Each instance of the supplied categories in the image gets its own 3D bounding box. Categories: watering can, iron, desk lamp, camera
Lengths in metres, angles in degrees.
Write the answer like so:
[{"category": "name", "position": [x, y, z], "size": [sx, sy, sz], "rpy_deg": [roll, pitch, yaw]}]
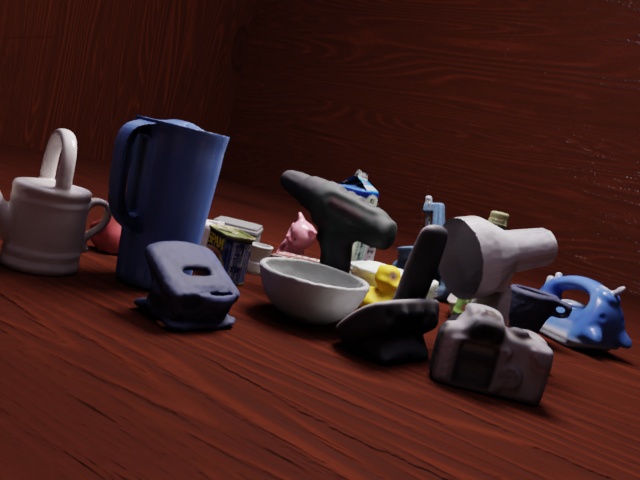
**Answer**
[{"category": "watering can", "position": [-0.372, -0.057, 0.778], "size": [0.100, 0.194, 0.173], "rpy_deg": [17, 8, 29]}, {"category": "iron", "position": [0.514, 0.133, 1.177], "size": [0.119, 0.141, 0.257], "rpy_deg": [11, 8, -22]}, {"category": "desk lamp", "position": [0.268, 0.076, 0.868], "size": [0.204, 0.213, 0.117], "rpy_deg": [10, 8, -24]}, {"category": "camera", "position": [0.220, 0.136, 0.762], "size": [0.143, 0.101, 0.137], "rpy_deg": [14, 7, 2]}]

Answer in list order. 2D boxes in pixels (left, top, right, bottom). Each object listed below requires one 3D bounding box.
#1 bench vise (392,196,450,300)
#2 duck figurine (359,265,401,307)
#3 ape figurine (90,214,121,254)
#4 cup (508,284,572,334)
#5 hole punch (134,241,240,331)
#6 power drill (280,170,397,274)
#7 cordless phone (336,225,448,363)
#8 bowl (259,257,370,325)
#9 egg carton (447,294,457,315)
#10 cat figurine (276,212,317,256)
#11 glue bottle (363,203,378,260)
[{"category": "bench vise", "position": [0.273, 0.017, 1.314], "size": [0.206, 0.220, 0.122], "rpy_deg": [18, 8, 31]}, {"category": "duck figurine", "position": [0.111, 0.085, 1.018], "size": [0.104, 0.086, 0.078], "rpy_deg": [18, 8, 32]}, {"category": "ape figurine", "position": [-0.352, -0.025, 0.984], "size": [0.078, 0.092, 0.076], "rpy_deg": [11, 7, -16]}, {"category": "cup", "position": [0.404, 0.144, 1.075], "size": [0.117, 0.095, 0.092], "rpy_deg": [18, 9, 34]}, {"category": "hole punch", "position": [-0.159, 0.056, 0.715], "size": [0.100, 0.091, 0.109], "rpy_deg": [20, 9, 40]}, {"category": "power drill", "position": [0.009, 0.003, 0.968], "size": [0.228, 0.208, 0.076], "rpy_deg": [17, 8, 25]}, {"category": "cordless phone", "position": [0.107, 0.064, 0.774], "size": [0.093, 0.185, 0.148], "rpy_deg": [19, 9, 39]}, {"category": "bowl", "position": [-0.014, 0.082, 0.853], "size": [0.167, 0.075, 0.167], "rpy_deg": [13, 7, -1]}, {"category": "egg carton", "position": [0.310, 0.126, 1.144], "size": [0.107, 0.069, 0.151], "rpy_deg": [16, 7, 16]}, {"category": "cat figurine", "position": [-0.050, -0.005, 1.292], "size": [0.067, 0.118, 0.127], "rpy_deg": [11, 7, -18]}, {"category": "glue bottle", "position": [0.116, -0.006, 1.392], "size": [0.037, 0.173, 0.078], "rpy_deg": [17, 8, 25]}]
